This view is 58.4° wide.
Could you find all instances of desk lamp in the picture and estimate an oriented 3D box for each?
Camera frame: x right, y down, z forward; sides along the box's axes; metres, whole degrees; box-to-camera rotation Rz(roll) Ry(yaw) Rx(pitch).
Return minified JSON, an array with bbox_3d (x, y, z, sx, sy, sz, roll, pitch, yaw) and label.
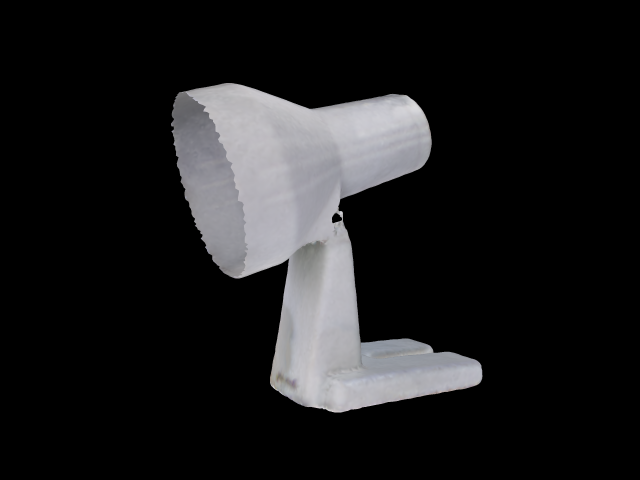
[{"bbox_3d":[0.004,0.001,0.400,0.204,0.213,0.117,-2,4,-27],"label":"desk lamp"}]
